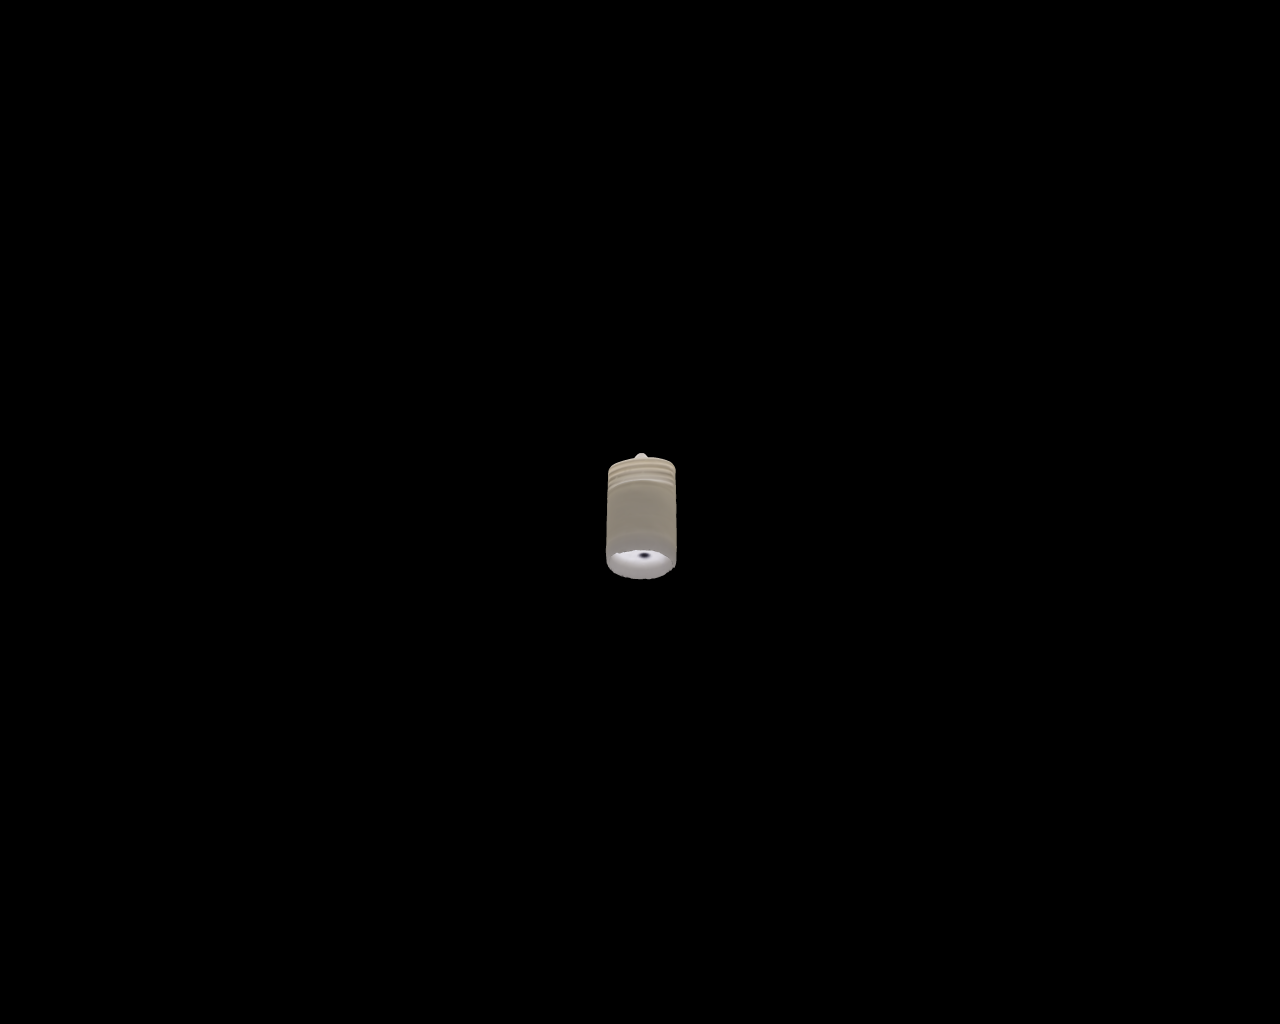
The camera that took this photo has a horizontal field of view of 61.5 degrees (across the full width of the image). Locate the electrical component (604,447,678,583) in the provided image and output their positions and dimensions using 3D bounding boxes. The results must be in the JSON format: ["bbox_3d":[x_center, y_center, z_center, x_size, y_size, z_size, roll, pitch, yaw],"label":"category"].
[{"bbox_3d":[0.001,-0.003,0.650,0.043,0.081,0.043,0,-29,0],"label":"electrical component"}]
